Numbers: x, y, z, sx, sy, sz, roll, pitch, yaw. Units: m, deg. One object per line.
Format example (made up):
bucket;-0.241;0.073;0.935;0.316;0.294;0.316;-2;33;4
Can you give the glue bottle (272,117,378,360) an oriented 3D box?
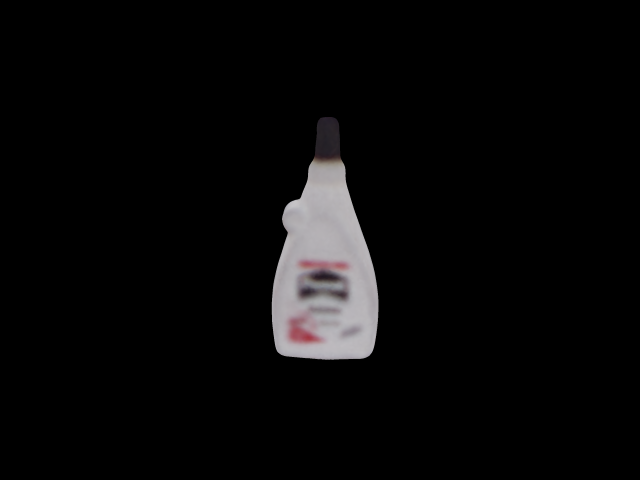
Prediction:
glue bottle;0.004;0.001;0.400;0.078;0.173;0.037;0;21;0
